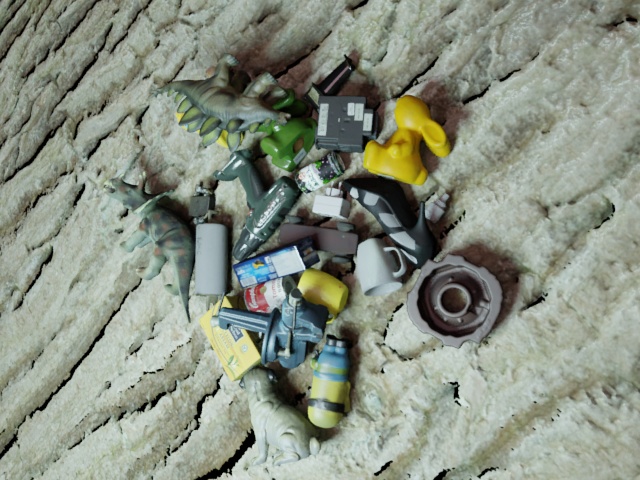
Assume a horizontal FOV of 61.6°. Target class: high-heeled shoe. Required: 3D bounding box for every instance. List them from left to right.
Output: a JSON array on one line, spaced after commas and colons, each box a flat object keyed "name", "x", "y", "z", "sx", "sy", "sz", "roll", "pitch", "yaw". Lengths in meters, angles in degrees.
[{"name": "high-heeled shoe", "x": 0.139, "y": -0.040, "z": 1.113, "sx": 0.249, "sy": 0.086, "sz": 0.145, "roll": 27, "pitch": 128, "yaw": 45}]

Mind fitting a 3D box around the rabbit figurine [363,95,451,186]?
[{"name": "rabbit figurine", "x": 0.177, "y": -0.203, "z": 1.073, "sx": 0.163, "sy": 0.122, "sz": 0.173, "roll": 15, "pitch": 89, "yaw": 22}]

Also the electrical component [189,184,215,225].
[{"name": "electrical component", "x": -0.293, "y": -0.087, "z": 1.330, "sx": 0.078, "sy": 0.045, "sz": 0.102, "roll": 10, "pitch": 87, "yaw": 26}]

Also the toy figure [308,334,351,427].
[{"name": "toy figure", "x": 0.018, "y": 0.287, "z": 1.095, "sx": 0.082, "sy": 0.089, "sz": 0.180, "roll": 9, "pitch": 89, "yaw": 32}]

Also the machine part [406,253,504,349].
[{"name": "machine part", "x": 0.256, "y": 0.113, "z": 1.015, "sx": 0.180, "sy": 0.056, "sz": 0.179, "roll": -1, "pitch": 87, "yaw": 22}]

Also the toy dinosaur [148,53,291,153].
[{"name": "toy dinosaur", "x": -0.229, "y": -0.312, "z": 1.206, "sx": 0.472, "sy": 0.105, "sz": 0.198, "roll": 30, "pitch": 82, "yaw": 39}]

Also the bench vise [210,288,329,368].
[{"name": "bench vise", "x": -0.109, "y": 0.174, "z": 1.101, "sx": 0.241, "sy": 0.223, "sz": 0.129, "roll": 11, "pitch": 53, "yaw": 5}]

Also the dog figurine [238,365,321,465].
[{"name": "dog figurine", "x": -0.080, "y": 0.350, "z": 1.109, "sx": 0.172, "sy": 0.121, "sz": 0.190, "roll": -15, "pitch": 80, "yaw": 24}]

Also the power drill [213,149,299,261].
[{"name": "power drill", "x": -0.168, "y": -0.093, "z": 1.250, "sx": 0.232, "sy": 0.086, "sz": 0.207, "roll": -43, "pitch": 62, "yaw": 22}]

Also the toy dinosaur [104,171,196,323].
[{"name": "toy dinosaur", "x": -0.375, "y": -0.001, "z": 1.326, "sx": 0.405, "sy": 0.131, "sz": 0.192, "roll": 44, "pitch": 103, "yaw": 18}]

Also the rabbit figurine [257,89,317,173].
[{"name": "rabbit figurine", "x": -0.099, "y": -0.266, "z": 1.218, "sx": 0.170, "sy": 0.121, "sz": 0.159, "roll": 39, "pitch": 94, "yaw": 23}]

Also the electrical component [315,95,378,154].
[{"name": "electrical component", "x": 0.058, "y": -0.249, "z": 1.162, "sx": 0.134, "sy": 0.058, "sz": 0.114, "roll": 6, "pitch": 86, "yaw": 7}]

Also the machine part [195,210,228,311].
[{"name": "machine part", "x": -0.257, "y": 0.048, "z": 1.274, "sx": 0.079, "sy": 0.079, "sz": 0.243, "roll": -4, "pitch": 82, "yaw": 26}]

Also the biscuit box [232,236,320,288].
[{"name": "biscuit box", "x": -0.099, "y": 0.052, "z": 1.171, "sx": 0.203, "sy": 0.063, "sz": 0.059, "roll": -17, "pitch": 98, "yaw": 38}]

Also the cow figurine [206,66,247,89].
[{"name": "cow figurine", "x": -0.218, "y": -0.376, "z": 1.323, "sx": 0.098, "sy": 0.068, "sz": 0.167, "roll": -31, "pitch": 73, "yaw": 14}]

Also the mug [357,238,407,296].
[{"name": "mug", "x": 0.121, "y": 0.047, "z": 1.080, "sx": 0.109, "sy": 0.081, "sz": 0.107, "roll": -38, "pitch": 58, "yaw": 43}]

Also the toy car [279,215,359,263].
[{"name": "toy car", "x": -0.002, "y": -0.004, "z": 1.169, "sx": 0.202, "sy": 0.053, "sz": 0.089, "roll": 7, "pitch": 90, "yaw": 31}]

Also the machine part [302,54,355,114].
[{"name": "machine part", "x": 0.025, "y": -0.354, "z": 1.218, "sx": 0.139, "sy": 0.039, "sz": 0.084, "roll": -47, "pitch": 57, "yaw": 15}]

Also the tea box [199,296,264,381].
[{"name": "tea box", "x": -0.190, "y": 0.221, "z": 1.221, "sx": 0.098, "sy": 0.068, "sz": 0.170, "roll": -43, "pitch": 66, "yaw": 16}]
